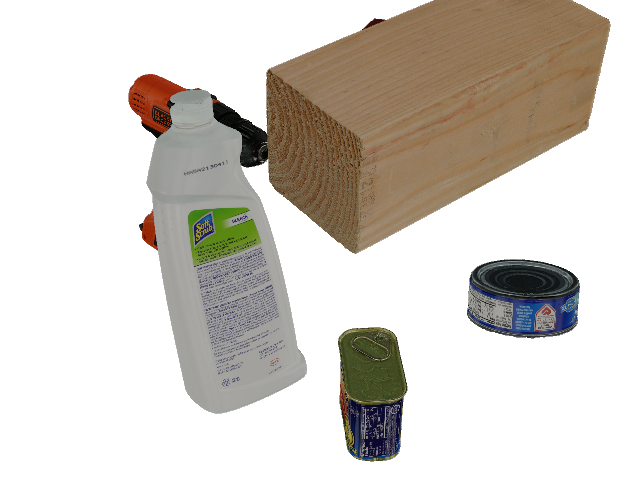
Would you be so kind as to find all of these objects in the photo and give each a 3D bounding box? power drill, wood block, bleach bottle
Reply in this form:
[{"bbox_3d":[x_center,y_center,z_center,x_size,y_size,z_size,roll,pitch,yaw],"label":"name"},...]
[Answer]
[{"bbox_3d":[-0.125,-0.062,1.095,0.185,0.188,0.057,30,38,34],"label":"power drill"},{"bbox_3d":[0.074,-0.087,0.678,0.205,0.090,0.091,-28,49,-28],"label":"wood block"},{"bbox_3d":[-0.074,0.006,0.822,0.102,0.251,0.068,-22,30,-28],"label":"bleach bottle"}]

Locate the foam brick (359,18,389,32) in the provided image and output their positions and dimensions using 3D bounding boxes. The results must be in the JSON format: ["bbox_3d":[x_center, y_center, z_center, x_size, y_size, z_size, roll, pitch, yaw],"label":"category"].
[{"bbox_3d":[0.073,-0.150,0.886,0.078,0.051,0.053,9,26,17],"label":"foam brick"}]

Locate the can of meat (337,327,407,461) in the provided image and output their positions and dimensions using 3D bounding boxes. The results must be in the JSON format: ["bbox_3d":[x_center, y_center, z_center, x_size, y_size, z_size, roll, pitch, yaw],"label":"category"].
[{"bbox_3d":[0.048,0.148,1.021,0.057,0.084,0.102,-3,36,-4],"label":"can of meat"}]

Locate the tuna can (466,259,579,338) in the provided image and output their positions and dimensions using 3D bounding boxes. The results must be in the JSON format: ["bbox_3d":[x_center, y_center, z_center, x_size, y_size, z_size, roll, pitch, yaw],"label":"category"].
[{"bbox_3d":[0.158,0.044,0.831,0.086,0.034,0.086,0,19,0],"label":"tuna can"}]
